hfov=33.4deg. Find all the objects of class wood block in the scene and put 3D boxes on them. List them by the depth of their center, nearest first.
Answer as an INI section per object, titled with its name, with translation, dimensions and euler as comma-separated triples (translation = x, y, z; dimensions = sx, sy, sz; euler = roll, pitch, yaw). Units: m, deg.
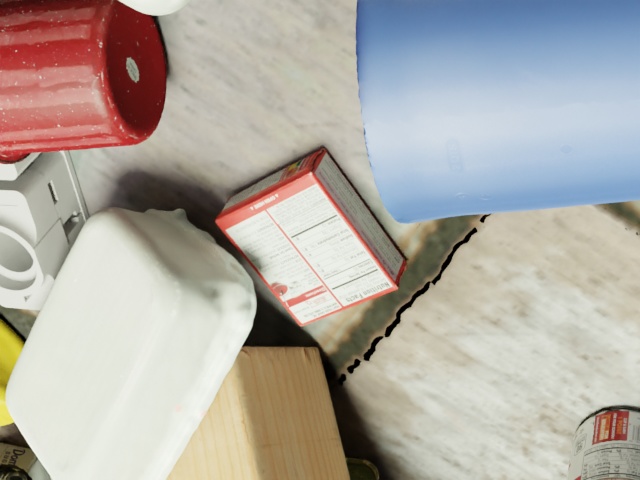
[wood block]
translation = -0.035, 0.175, 0.643
dimensions = 0.090, 0.090, 0.206
euler = -26, 69, 34

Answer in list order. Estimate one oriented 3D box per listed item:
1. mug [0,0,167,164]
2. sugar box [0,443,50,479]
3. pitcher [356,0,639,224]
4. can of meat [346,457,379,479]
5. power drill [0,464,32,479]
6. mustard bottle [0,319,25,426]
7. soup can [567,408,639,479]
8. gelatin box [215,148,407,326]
[mug]
translation = -0.133, -0.100, 0.560
dimensions = 0.082, 0.093, 0.117
euler = -2, 89, 17
[sugar box]
translation = -0.306, 0.200, 0.874
dimensions = 0.176, 0.048, 0.093
euler = 7, 128, 11
[pitcher]
translation = 0.139, -0.083, 0.430
dimensions = 0.243, 0.149, 0.145
euler = -3, 96, 19
[can of meat]
translation = -0.002, 0.199, 0.747
dimensions = 0.102, 0.057, 0.084
euler = 0, 128, 22
[power drill]
translation = -0.317, 0.184, 0.786
dimensions = 0.187, 0.057, 0.185
euler = 32, 131, -15
[mustard bottle]
translation = -0.297, 0.114, 0.796
dimensions = 0.192, 0.058, 0.096
euler = -25, 117, 35
[soup can]
translation = 0.174, 0.155, 0.614
dimensions = 0.068, 0.102, 0.068
euler = 11, 129, 13
[gelatin box]
translation = -0.004, 0.001, 0.615
dimensions = 0.073, 0.030, 0.089
euler = -25, 113, 32
